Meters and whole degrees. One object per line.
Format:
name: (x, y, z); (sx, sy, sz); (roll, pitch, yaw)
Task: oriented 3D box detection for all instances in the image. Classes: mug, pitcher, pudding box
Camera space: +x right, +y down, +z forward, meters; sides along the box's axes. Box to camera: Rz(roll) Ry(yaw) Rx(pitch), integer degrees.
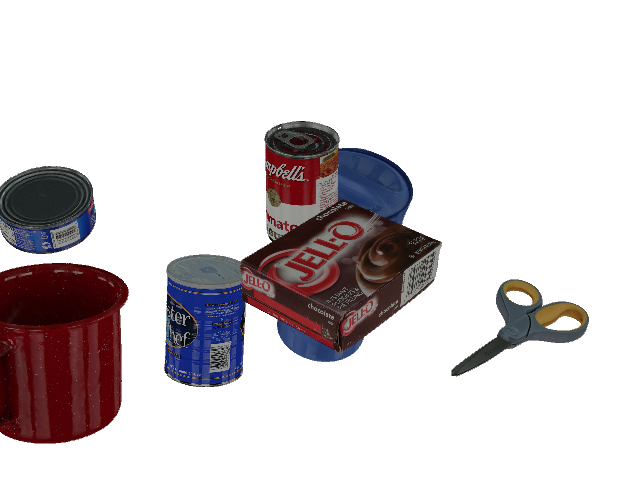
mug: (-0.167, 0.072, 0.635); (0.093, 0.081, 0.117); (12, 24, 21)
pitcher: (0.023, 0.029, 1.225); (0.145, 0.243, 0.149); (15, 39, 5)
pudding box: (0.014, 0.021, 0.729); (0.090, 0.039, 0.113); (26, 39, 31)

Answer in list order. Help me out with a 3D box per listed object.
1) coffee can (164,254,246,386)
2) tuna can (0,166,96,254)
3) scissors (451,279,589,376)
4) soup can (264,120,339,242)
coffee can: (-0.146, 0.101, 1.356); (0.103, 0.140, 0.103); (4, 20, -2)
tuna can: (-0.243, -0.027, 0.948); (0.086, 0.034, 0.086); (0, 42, -1)
scissors: (0.160, 0.074, 0.955); (0.201, 0.016, 0.096); (-8, 36, -38)
soup can: (-0.018, -0.050, 0.990); (0.068, 0.102, 0.068); (1, 33, -1)
